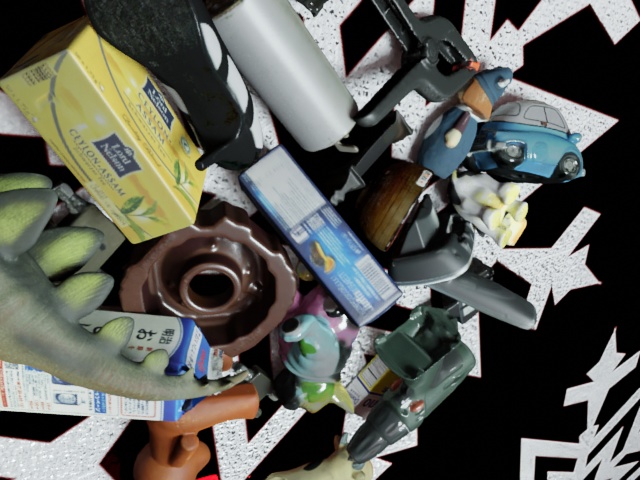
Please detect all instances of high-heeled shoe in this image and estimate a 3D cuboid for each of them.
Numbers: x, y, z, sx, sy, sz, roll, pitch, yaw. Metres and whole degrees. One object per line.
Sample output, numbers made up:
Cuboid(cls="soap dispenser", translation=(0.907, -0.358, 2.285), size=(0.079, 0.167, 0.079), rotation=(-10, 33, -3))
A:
Cuboid(cls="high-heeled shoe", translation=(-0.109, -0.169, 0.460), size=(0.086, 0.145, 0.248), rotation=(-7, 117, 15))

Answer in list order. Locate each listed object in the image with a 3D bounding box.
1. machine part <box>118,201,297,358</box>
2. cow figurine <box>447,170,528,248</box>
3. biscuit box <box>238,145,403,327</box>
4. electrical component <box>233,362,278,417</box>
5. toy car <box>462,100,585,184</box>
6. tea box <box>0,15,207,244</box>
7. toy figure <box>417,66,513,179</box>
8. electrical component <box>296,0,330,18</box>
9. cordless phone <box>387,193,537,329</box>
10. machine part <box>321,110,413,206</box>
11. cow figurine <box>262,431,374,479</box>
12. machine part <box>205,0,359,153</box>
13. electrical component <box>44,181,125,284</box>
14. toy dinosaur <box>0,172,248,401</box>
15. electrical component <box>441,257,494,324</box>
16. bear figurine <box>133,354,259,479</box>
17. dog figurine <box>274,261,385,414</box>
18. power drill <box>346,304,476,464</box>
Cuboid(cls="machine part", translation=(-0.116, 0.044, 0.571), size=(0.179, 0.056, 0.179), rotation=(-5, 119, -9))
Cuboid(cls="cow figurine", translation=(0.229, -0.041, 0.744), size=(0.068, 0.098, 0.167), rotation=(-57, 147, 1))
Cuboid(cls="biscuit box", translation=(-0.001, -0.002, 0.568), size=(0.059, 0.063, 0.202), rotation=(-39, 90, -8))
Cuboid(cls="electrical component", translation=(-0.095, 0.201, 0.721), size=(0.063, 0.021, 0.093), rotation=(-41, 129, -3))
Cuboid(cls="toy car", translation=(0.268, -0.131, 0.710), size=(0.161, 0.109, 0.103), rotation=(10, 88, -22))
Cuboid(cls="tea box", translation=(-0.170, -0.092, 0.457), size=(0.068, 0.098, 0.169), rotation=(-18, 130, 14))
Cuboid(cls="toy figure", translation=(0.178, -0.149, 0.661), size=(0.058, 0.064, 0.154), rotation=(28, 101, -24))
Cuboid(cls="electrical component", translation=(0.009, -0.275, 0.448), size=(0.134, 0.058, 0.114), rotation=(-32, 116, 27))
Cuboid(cls="cordless phone", translation=(0.184, 0.031, 0.666), size=(0.184, 0.146, 0.088), rotation=(27, 118, 7))
Cuboid(cls="machine part", translation=(0.048, -0.089, 0.618), size=(0.039, 0.084, 0.139), rotation=(45, 79, -7))
Cuboid(cls="cow figurine", translation=(-0.004, 0.377, 0.837), size=(0.195, 0.086, 0.127), rotation=(-6, 125, -27))
Cuboid(cls="machine part", translation=(-0.035, -0.168, 0.518), size=(0.079, 0.079, 0.243), rotation=(-45, 130, -1))
Cuboid(cls="electrical component", translation=(-0.239, 0.003, 0.516), size=(0.102, 0.045, 0.078), rotation=(52, 57, -41))
Cuboid(cls="toy dinosaur", translation=(-0.279, 0.028, 0.410), size=(0.471, 0.105, 0.198), rotation=(39, 81, -17))
Cuboid(cls="electrical component", translation=(0.212, 0.088, 0.822), size=(0.119, 0.048, 0.074), rotation=(-31, 127, -12))
Cuboid(cls="bear figurine", translation=(-0.157, 0.237, 0.645), size=(0.132, 0.120, 0.195), rotation=(-11, 122, -30))
Cuboid(cls="dog figurine", translation=(0.015, 0.131, 0.697), size=(0.191, 0.109, 0.219), rotation=(-33, 132, -14))
Cuboid(cls="power drill", translation=(0.121, 0.194, 0.723), size=(0.232, 0.086, 0.207), rotation=(-34, 138, -18))
